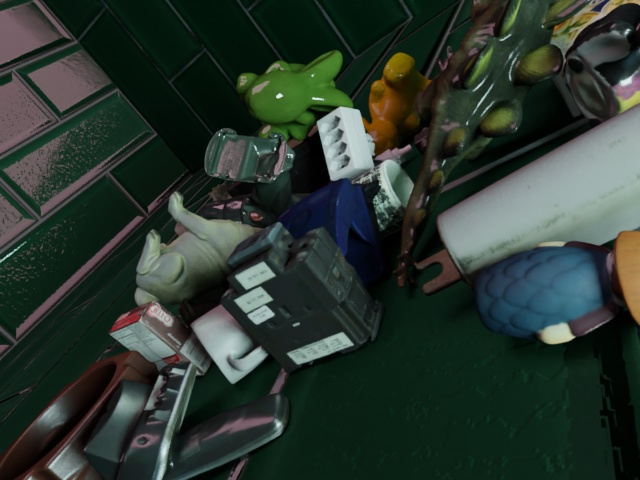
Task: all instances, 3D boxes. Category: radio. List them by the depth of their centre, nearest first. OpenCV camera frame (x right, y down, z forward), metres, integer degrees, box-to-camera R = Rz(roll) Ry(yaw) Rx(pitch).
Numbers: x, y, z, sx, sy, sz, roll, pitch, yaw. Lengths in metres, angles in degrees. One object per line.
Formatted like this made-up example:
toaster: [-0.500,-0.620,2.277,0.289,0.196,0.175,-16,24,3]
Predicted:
radio: [-0.043,-0.126,0.876,0.230,0.073,0.131,-26,23,39]

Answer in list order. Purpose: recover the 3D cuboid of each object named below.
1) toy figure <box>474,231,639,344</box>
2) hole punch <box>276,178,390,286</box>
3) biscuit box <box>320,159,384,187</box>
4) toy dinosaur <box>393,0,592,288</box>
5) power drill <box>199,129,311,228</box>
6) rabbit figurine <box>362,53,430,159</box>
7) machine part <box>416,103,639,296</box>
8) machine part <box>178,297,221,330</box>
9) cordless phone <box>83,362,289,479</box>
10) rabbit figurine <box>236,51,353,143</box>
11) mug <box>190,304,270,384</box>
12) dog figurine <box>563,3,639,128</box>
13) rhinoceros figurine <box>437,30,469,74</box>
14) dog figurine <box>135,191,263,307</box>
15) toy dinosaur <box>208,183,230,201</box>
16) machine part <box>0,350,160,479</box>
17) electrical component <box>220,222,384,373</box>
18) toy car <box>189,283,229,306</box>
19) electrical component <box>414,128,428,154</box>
toy figure: [0.169,0.023,0.316,0.155,0.064,0.058,-16,-9,41]
hole punch: [-0.001,-0.002,0.578,0.142,0.092,0.116,-30,62,35]
biscuit box: [0.057,-0.079,0.786,0.063,0.059,0.203,-41,18,-4]
toy dinosaur: [0.173,-0.164,0.579,0.198,0.105,0.471,133,160,-85]
power drill: [-0.093,-0.064,0.756,0.232,0.207,0.086,6,61,12]
rabbit figurine: [0.111,-0.202,0.906,0.162,0.122,0.173,-12,50,60]
machine part: [0.176,-0.027,0.391,0.243,0.079,0.079,-32,19,24]
machine part: [-0.109,0.078,0.676,0.139,0.039,0.084,-12,-13,-40]
cordless phone: [-0.114,0.168,0.523,0.184,0.088,0.147,-24,19,9]
rabbit figurine: [-0.037,-0.185,0.726,0.159,0.121,0.170,-13,12,10]
mug: [-0.074,0.096,0.589,0.107,0.080,0.110,-37,17,-16]
dog figurine: [0.331,-0.176,0.416,0.219,0.108,0.192,-35,15,-3]
rhinoceros figurine: [0.262,-0.266,0.757,0.190,0.112,0.073,-21,26,25]
dog figurine: [-0.132,0.040,0.727,0.121,0.191,0.172,98,-168,-75]
toy dinosaur: [-0.073,-0.121,1.072,0.405,0.131,0.192,-18,39,39]
machine part: [-0.282,0.238,0.639,0.201,0.087,0.201,-23,22,41]
electrical component: [-0.023,0.050,0.505,0.115,0.134,0.058,-26,22,30]
toy car: [-0.160,0.063,0.843,0.056,0.073,0.202,-35,18,25]
electrical component: [0.174,-0.159,0.813,0.063,0.021,0.094,-31,18,22]
